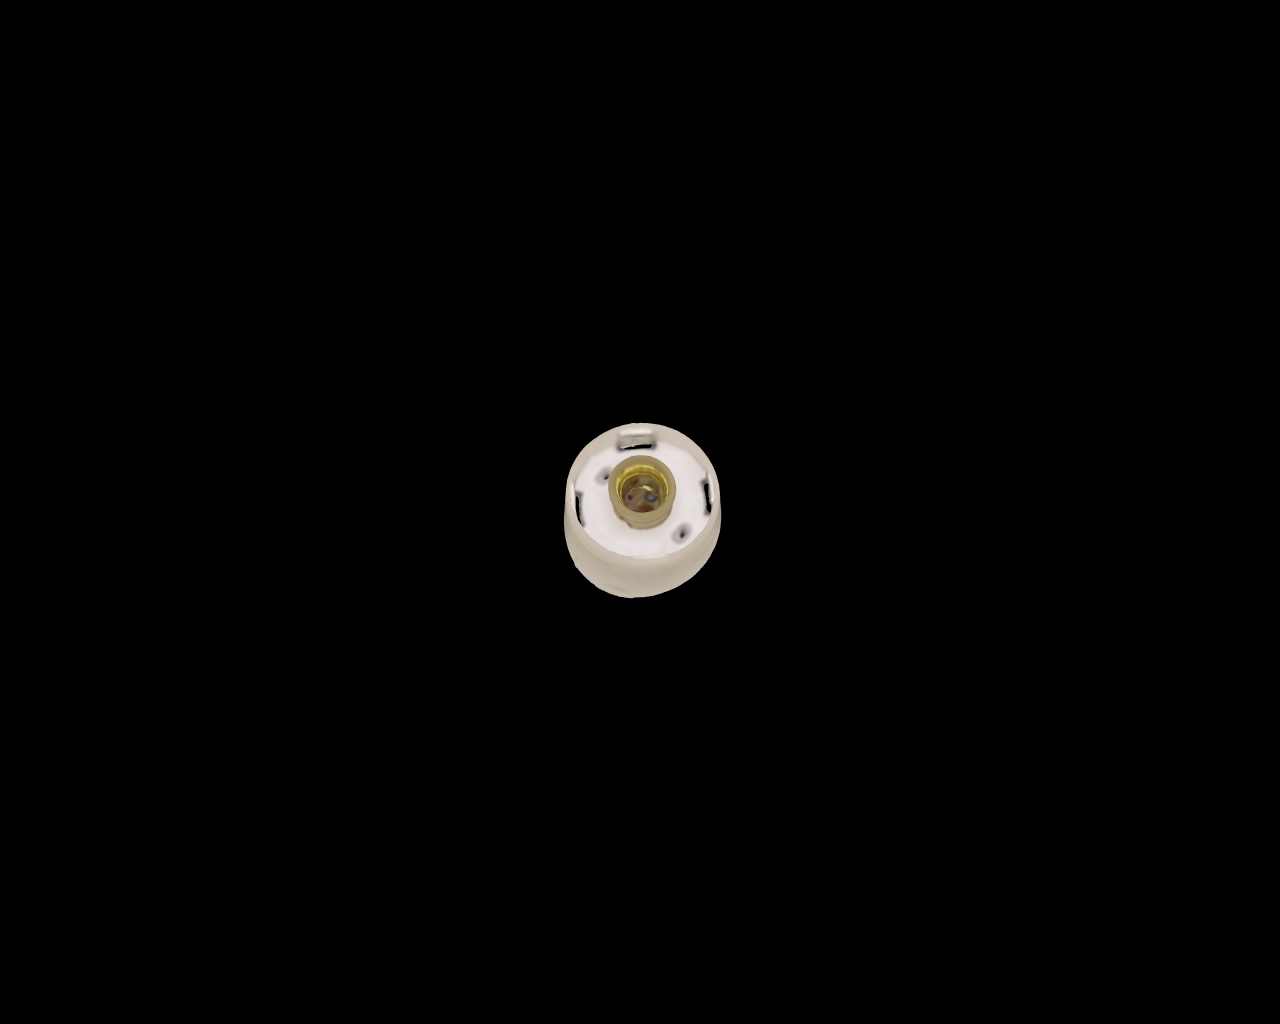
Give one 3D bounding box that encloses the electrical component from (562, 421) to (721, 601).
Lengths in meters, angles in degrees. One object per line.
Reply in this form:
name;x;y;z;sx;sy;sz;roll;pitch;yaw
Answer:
electrical component;0.001;-0.003;0.650;0.099;0.099;0.064;0;-24;0
